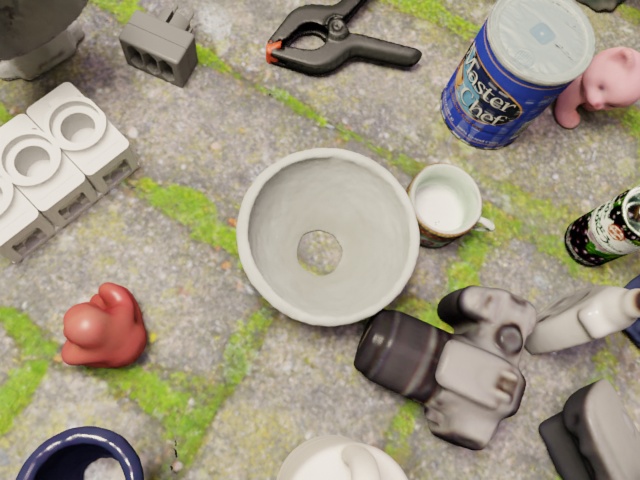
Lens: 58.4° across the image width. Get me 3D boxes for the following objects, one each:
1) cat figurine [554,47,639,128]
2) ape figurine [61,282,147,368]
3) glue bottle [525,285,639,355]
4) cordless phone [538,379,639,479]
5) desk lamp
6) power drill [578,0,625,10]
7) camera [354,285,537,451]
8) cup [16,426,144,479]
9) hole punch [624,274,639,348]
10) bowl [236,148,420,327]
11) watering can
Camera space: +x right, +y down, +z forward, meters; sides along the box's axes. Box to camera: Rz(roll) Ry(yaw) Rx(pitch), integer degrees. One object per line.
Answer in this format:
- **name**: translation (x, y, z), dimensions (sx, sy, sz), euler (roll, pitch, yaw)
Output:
- **cat figurine**: translation (0.294, -0.182, 0.613), dimensions (0.067, 0.117, 0.128), euler (-35, 81, -15)
- **ape figurine**: translation (-0.189, 0.075, 0.487), dimensions (0.078, 0.092, 0.076), euler (-42, 83, -16)
- **glue bottle**: translation (0.245, 0.065, 0.505), dimensions (0.078, 0.173, 0.037), euler (-31, 80, -15)
- **cordless phone**: translation (0.278, 0.189, 0.468), dimensions (0.094, 0.185, 0.147), euler (-24, 78, -13)
- **desk lamp**: translation (-0.289, -0.230, 0.499), dimensions (0.118, 0.213, 0.203), euler (-38, 82, -16)
- **power drill**: translation (0.356, -0.372, 0.628), dimensions (0.075, 0.208, 0.229), euler (-4, 74, -8)
- **camera**: translation (0.110, 0.098, 0.516), dimensions (0.137, 0.100, 0.143), euler (24, 72, 0)
- **cup**: translation (-0.166, 0.199, 0.453), dimensions (0.118, 0.095, 0.092), euler (21, 72, -1)
- **hole punch**: translation (0.366, 0.069, 0.563), dimensions (0.109, 0.091, 0.101), euler (-35, 81, -15)
- **bowl**: translation (0.005, 0.002, 0.543), dimensions (0.167, 0.074, 0.167), euler (2, 74, -7)
- **watering can**: translation (0.028, 0.200, 0.426), dimensions (0.173, 0.194, 0.101), euler (-13, 76, -11)
